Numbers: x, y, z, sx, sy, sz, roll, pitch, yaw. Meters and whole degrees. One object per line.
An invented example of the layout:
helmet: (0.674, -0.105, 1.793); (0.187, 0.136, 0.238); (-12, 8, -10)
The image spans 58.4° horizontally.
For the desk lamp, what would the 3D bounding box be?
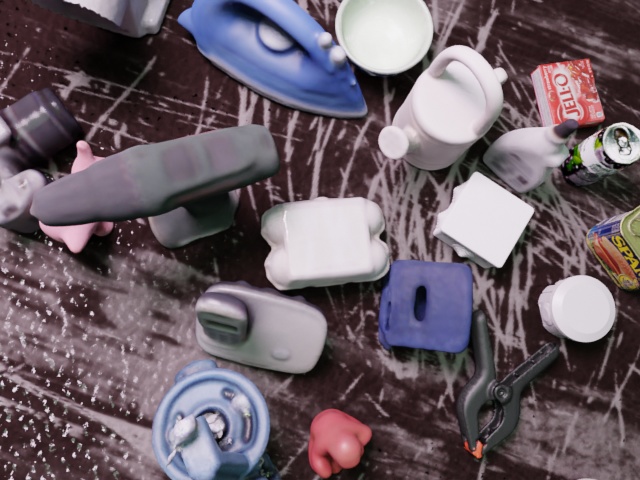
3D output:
desk lamp: (-0.244, -0.313, 0.634); (0.118, 0.213, 0.203); (17, 80, -2)

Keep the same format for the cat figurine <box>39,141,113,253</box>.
cat figurine: (-0.271, -0.048, 0.641); (0.067, 0.117, 0.128); (10, 81, -4)

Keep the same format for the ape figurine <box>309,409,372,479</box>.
ape figurine: (0.023, 0.231, 0.642); (0.078, 0.092, 0.076); (-17, 84, -7)

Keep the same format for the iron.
iron: (-0.042, -0.244, 0.680); (0.258, 0.141, 0.119); (32, 80, 0)

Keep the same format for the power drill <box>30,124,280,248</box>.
power drill: (-0.155, -0.049, 0.607); (0.230, 0.208, 0.075); (-22, 84, -8)

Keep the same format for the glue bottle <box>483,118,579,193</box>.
glue bottle: (0.255, -0.106, 0.672); (0.078, 0.173, 0.037); (43, 80, 2)

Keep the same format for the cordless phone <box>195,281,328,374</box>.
cordless phone: (-0.063, 0.093, 0.607); (0.147, 0.185, 0.094); (11, 81, -3)

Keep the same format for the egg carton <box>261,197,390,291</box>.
egg carton: (0.006, 0.002, 0.685); (0.150, 0.069, 0.107); (-7, 82, -6)

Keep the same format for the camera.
camera: (-0.340, -0.103, 0.651); (0.137, 0.100, 0.143); (-38, 87, -9)

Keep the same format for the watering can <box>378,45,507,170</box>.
watering can: (0.146, -0.147, 0.657); (0.101, 0.194, 0.173); (34, 80, 0)

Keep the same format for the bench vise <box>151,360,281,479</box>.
bench vise: (-0.084, 0.216, 0.569); (0.121, 0.219, 0.207); (-44, 88, -10)

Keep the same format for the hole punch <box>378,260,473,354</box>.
hole punch: (0.122, 0.079, 0.674); (0.101, 0.091, 0.109); (6, 81, -4)
